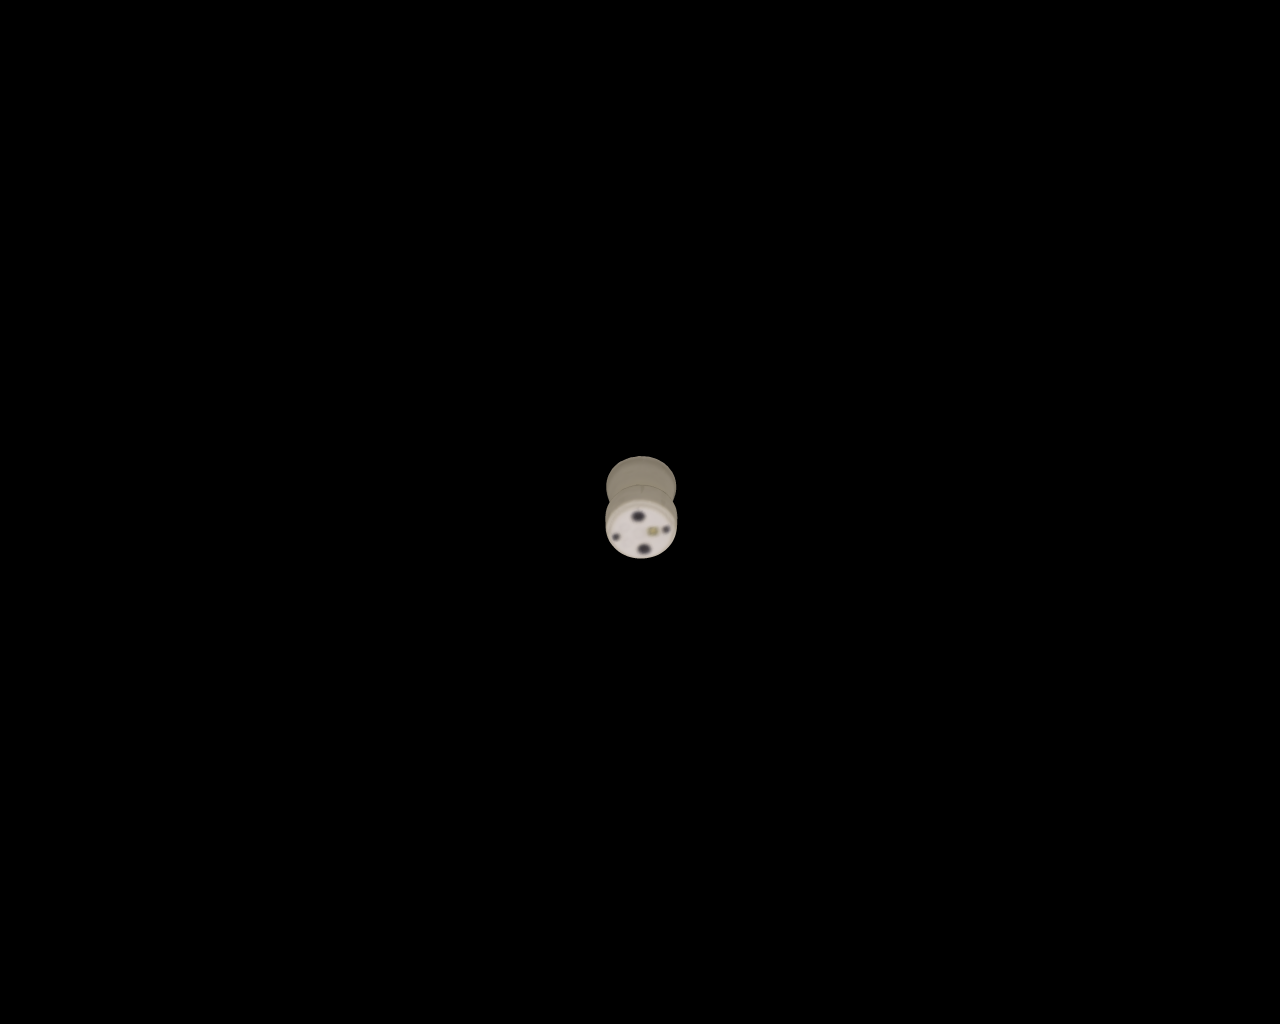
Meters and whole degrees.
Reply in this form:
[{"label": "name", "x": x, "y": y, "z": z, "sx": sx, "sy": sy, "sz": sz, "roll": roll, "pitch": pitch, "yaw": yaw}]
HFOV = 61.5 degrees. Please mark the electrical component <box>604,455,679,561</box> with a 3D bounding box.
[{"label": "electrical component", "x": 0.001, "y": -0.003, "z": 0.650, "sx": 0.045, "sy": 0.044, "sz": 0.055, "roll": 0, "pitch": 32, "yaw": 0}]
